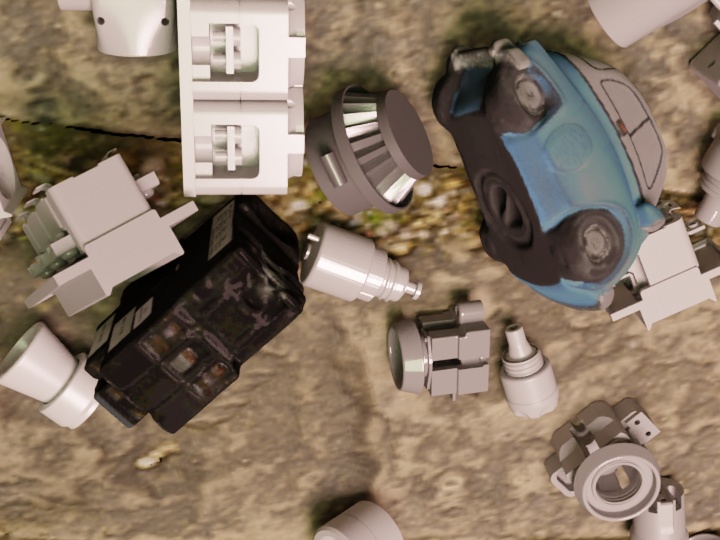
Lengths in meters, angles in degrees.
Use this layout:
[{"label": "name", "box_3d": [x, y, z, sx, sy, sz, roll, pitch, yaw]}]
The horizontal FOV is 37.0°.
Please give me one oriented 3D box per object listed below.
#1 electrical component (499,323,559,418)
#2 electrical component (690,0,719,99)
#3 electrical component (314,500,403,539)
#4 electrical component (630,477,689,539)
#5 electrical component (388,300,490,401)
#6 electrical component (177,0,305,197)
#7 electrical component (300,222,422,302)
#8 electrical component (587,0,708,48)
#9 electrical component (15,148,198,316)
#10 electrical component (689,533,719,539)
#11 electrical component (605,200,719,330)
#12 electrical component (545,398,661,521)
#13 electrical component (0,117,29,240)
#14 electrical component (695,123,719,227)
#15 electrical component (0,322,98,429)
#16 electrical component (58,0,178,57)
[{"label": "electrical component", "box_3d": [0.106, 0.063, 0.694, 0.035, 0.035, 0.061, -18, 113, 2]}, {"label": "electrical component", "box_3d": [0.224, -0.141, 0.606, 0.076, 0.047, 0.083, 39, 105, -20]}, {"label": "electrical component", "box_3d": [0.018, 0.222, 0.747, 0.074, 0.052, 0.138, -25, 114, -39]}, {"label": "electrical component", "box_3d": [0.209, 0.174, 0.753, 0.040, 0.040, 0.046, -7, 109, -3]}, {"label": "electrical component", "box_3d": [0.049, 0.052, 0.677, 0.055, 0.048, 0.066, -6, 115, -11]}, {"label": "electrical component", "box_3d": [-0.061, -0.123, 0.560, 0.062, 0.089, 0.150, -1, 115, -6]}, {"label": "electrical component", "box_3d": [0.000, 0.000, 0.650, 0.078, 0.040, 0.040, 20, 111, -14]}, {"label": "electrical component", "box_3d": [0.157, -0.175, 0.581, 0.077, 0.043, 0.079, -30, 85, 32]}, {"label": "electrical component", "box_3d": [-0.144, -0.018, 0.577, 0.079, 0.121, 0.063, -32, 96, -24]}, {"label": "electrical component", "box_3d": [0.248, 0.243, 0.785, 0.079, 0.044, 0.077, -32, 114, 9]}, {"label": "electrical component", "box_3d": [0.183, -0.006, 0.667, 0.081, 0.042, 0.063, -25, 111, 5]}, {"label": "electrical component", "box_3d": [0.166, 0.129, 0.718, 0.078, 0.057, 0.058, -41, 112, 12]}, {"label": "electrical component", "box_3d": [-0.227, -0.053, 0.602, 0.064, 0.042, 0.081, -10, 115, 3]}, {"label": "electrical component", "box_3d": [0.225, -0.056, 0.648, 0.048, 0.048, 0.062, 17, 118, -13]}, {"label": "electrical component", "box_3d": [-0.187, 0.065, 0.658, 0.055, 0.045, 0.045, 41, 105, -21]}, {"label": "electrical component", "box_3d": [-0.137, -0.154, 0.563, 0.079, 0.043, 0.077, -1, 114, -6]}]
